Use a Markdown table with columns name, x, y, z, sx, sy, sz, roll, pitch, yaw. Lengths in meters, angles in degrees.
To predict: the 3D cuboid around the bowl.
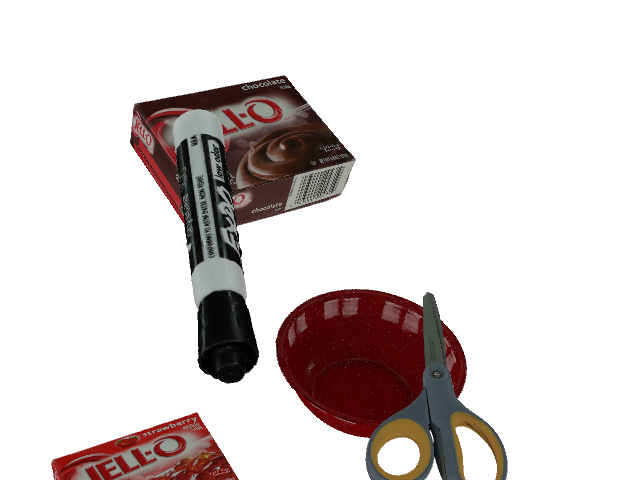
| name | x | y | z | sx | sy | sz | roll | pitch | yaw |
| --- | --- | --- | --- | --- | --- | --- | --- | --- | --- |
| bowl | 0.040 | 0.114 | 0.908 | 0.162 | 0.055 | 0.162 | 5 | 39 | -4 |

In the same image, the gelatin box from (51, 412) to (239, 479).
| name | x | y | z | sx | sy | sz | roll | pitch | yaw |
| --- | --- | --- | --- | --- | --- | --- | --- | --- | --- |
| gelatin box | -0.095 | 0.136 | 0.585 | 0.089 | 0.030 | 0.073 | -15 | 28 | -20 |

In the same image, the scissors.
| name | x | y | z | sx | sy | sz | roll | pitch | yaw |
| --- | --- | --- | --- | --- | --- | --- | --- | --- | --- |
| scissors | 0.062 | 0.102 | 0.717 | 0.096 | 0.016 | 0.202 | -8 | 35 | -11 |

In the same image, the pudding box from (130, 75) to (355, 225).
| name | x | y | z | sx | sy | sz | roll | pitch | yaw |
| --- | --- | --- | --- | --- | --- | --- | --- | --- | --- |
| pudding box | -0.050 | -0.056 | 0.666 | 0.113 | 0.039 | 0.090 | -15 | 52 | -32 |

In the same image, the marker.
| name | x | y | z | sx | sy | sz | roll | pitch | yaw |
| --- | --- | --- | --- | --- | --- | --- | --- | --- | --- |
| marker | -0.037 | -0.001 | 0.364 | 0.020 | 0.020 | 0.121 | 0 | 44 | -13 |
